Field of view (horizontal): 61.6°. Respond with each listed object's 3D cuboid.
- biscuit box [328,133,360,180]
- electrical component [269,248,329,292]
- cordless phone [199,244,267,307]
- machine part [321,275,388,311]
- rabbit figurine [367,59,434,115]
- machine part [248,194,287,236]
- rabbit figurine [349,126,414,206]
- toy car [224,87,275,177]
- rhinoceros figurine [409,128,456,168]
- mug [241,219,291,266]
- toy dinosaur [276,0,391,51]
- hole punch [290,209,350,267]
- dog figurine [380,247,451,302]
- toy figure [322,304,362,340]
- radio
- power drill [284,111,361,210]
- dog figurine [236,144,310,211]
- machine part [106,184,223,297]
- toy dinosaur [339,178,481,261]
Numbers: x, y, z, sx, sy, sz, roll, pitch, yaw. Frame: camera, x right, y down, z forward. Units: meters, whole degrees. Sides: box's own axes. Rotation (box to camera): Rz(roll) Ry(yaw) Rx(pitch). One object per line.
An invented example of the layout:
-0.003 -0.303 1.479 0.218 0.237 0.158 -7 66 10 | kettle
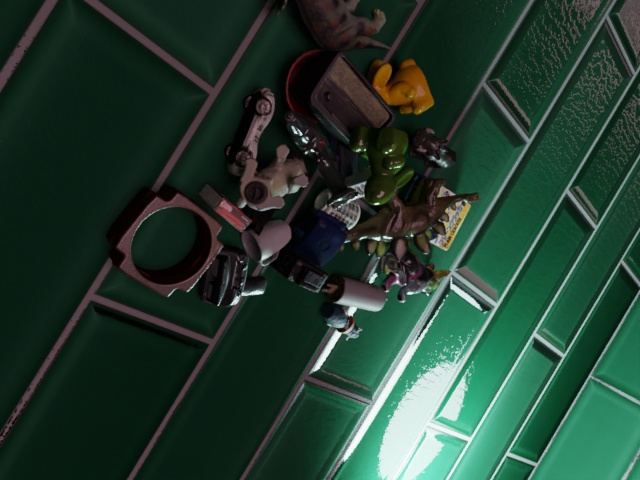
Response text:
0.059 -0.225 1.331 0.063 0.059 0.202 -15 117 -28 | biscuit box
-0.048 0.076 1.330 0.114 0.134 0.058 26 93 -41 | electrical component
-0.190 0.083 1.281 0.184 0.089 0.146 -2 109 -46 | cordless phone
0.103 0.150 1.502 0.243 0.079 0.079 17 98 -37 | machine part
0.175 -0.363 1.328 0.173 0.122 0.162 -27 121 -2 | rabbit figurine
-0.126 -0.077 1.240 0.084 0.039 0.139 44 49 -29 | machine part
0.137 -0.162 1.215 0.159 0.121 0.170 1 98 -58 | rabbit figurine
-0.152 -0.235 1.170 0.056 0.074 0.201 19 97 -35 | toy car
0.304 -0.246 1.464 0.190 0.112 0.073 23 97 -47 | rhinoceros figurine
-0.120 0.005 1.288 0.107 0.081 0.109 -30 124 -29 | mug
0.017 -0.490 1.166 0.192 0.131 0.404 -45 133 4 | toy dinosaur
-0.003 -0.004 1.325 0.116 0.092 0.142 -31 134 32 | hole punch
0.289 0.089 1.594 0.219 0.109 0.191 -16 114 -34 | dog figurine
0.064 0.230 1.520 0.154 0.064 0.058 45 44 -43 | toy figure
0.058 -0.303 1.213 0.229 0.073 0.131 38 86 -38 | radio
0.002 -0.172 1.199 0.086 0.207 0.232 -36 169 9 | power drill
-0.105 -0.127 1.201 0.172 0.190 0.121 -22 93 0 | dog figurine
-0.325 0.000 1.136 0.200 0.087 0.201 41 81 -39 | machine part
0.204 -0.047 1.433 0.472 0.105 0.198 -13 98 -3 | toy dinosaur
